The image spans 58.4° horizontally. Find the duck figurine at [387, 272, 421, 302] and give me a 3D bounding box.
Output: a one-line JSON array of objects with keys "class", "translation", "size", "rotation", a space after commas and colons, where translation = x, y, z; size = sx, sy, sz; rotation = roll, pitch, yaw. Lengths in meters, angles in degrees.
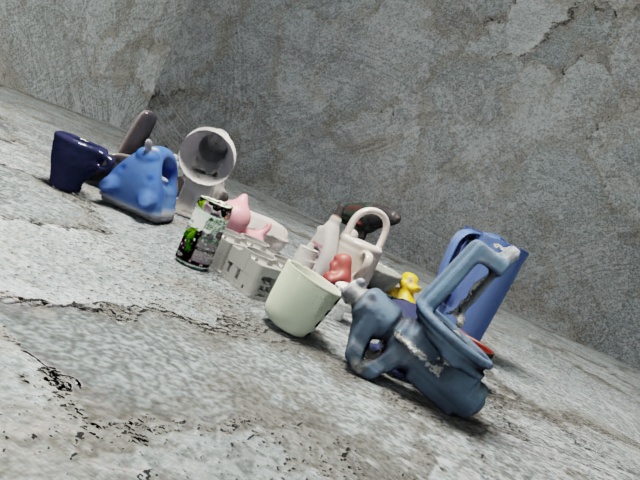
[{"class": "duck figurine", "translation": [0.203, 0.118, 1.392], "size": [0.078, 0.086, 0.104], "rotation": [20, 7, -40]}]

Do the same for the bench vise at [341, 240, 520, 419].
[{"class": "bench vise", "translation": [0.137, 0.085, 0.694], "size": [0.208, 0.220, 0.121], "rotation": [23, 5, -11]}]

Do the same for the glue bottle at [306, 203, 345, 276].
[{"class": "glue bottle", "translation": [0.011, 0.004, 1.186], "size": [0.037, 0.173, 0.077], "rotation": [19, 8, -46]}]

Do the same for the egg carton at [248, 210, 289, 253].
[{"class": "egg carton", "translation": [-0.149, -0.024, 1.316], "size": [0.151, 0.069, 0.107], "rotation": [21, 6, -32]}]

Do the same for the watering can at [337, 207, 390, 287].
[{"class": "watering can", "translation": [0.078, 0.019, 1.220], "size": [0.101, 0.194, 0.172], "rotation": [20, 7, -39]}]

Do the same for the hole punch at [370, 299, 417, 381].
[{"class": "hole punch", "translation": [0.137, 0.145, 0.800], "size": [0.109, 0.091, 0.101], "rotation": [22, 6, -20]}]

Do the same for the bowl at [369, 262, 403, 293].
[{"class": "bowl", "translation": [0.107, 0.084, 1.361], "size": [0.167, 0.075, 0.167], "rotation": [24, 5, -2]}]

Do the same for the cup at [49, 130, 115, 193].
[{"class": "cup", "translation": [-0.415, -0.125, 0.989], "size": [0.117, 0.095, 0.092], "rotation": [25, 5, 12]}]

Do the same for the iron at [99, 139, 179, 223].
[{"class": "iron", "translation": [-0.319, -0.119, 1.112], "size": [0.118, 0.141, 0.258], "rotation": [24, 5, 1]}]

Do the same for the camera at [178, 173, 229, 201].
[{"class": "camera", "translation": [-0.321, -0.133, 1.466], "size": [0.142, 0.101, 0.137], "rotation": [28, 6, 35]}]

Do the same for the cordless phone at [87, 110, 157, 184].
[{"class": "cordless phone", "translation": [-0.414, -0.195, 1.199], "size": [0.094, 0.185, 0.148], "rotation": [25, 5, 4]}]

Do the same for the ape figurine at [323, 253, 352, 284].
[{"class": "ape figurine", "translation": [0.032, 0.067, 1.096], "size": [0.076, 0.092, 0.078], "rotation": [26, 5, 18]}]

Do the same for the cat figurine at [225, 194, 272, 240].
[{"class": "cat figurine", "translation": [-0.148, -0.026, 1.081], "size": [0.128, 0.118, 0.067], "rotation": [21, 6, -34]}]

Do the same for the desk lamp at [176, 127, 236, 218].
[{"class": "desk lamp", "translation": [-0.264, -0.152, 1.291], "size": [0.118, 0.213, 0.203], "rotation": [23, 5, -10]}]

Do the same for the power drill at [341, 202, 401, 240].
[{"class": "power drill", "translation": [0.101, -0.003, 1.473], "size": [0.076, 0.208, 0.228], "rotation": [21, 6, -33]}]
